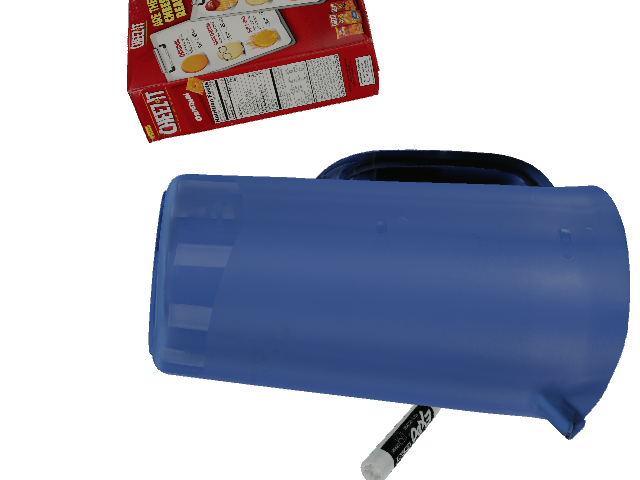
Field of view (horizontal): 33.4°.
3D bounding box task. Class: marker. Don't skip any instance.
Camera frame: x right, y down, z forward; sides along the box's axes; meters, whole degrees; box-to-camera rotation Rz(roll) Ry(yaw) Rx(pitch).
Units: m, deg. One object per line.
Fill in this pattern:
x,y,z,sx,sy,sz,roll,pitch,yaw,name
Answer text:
0.066,0.133,0.767,0.020,0.020,0.120,0,24,35,marker

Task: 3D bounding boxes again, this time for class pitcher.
0.033,0.019,0.589,0.242,0.145,0.149,5,5,-5,pitcher

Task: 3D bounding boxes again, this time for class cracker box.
-0.063,-0.181,0.969,0.214,0.164,0.072,-12,-44,3,cracker box
